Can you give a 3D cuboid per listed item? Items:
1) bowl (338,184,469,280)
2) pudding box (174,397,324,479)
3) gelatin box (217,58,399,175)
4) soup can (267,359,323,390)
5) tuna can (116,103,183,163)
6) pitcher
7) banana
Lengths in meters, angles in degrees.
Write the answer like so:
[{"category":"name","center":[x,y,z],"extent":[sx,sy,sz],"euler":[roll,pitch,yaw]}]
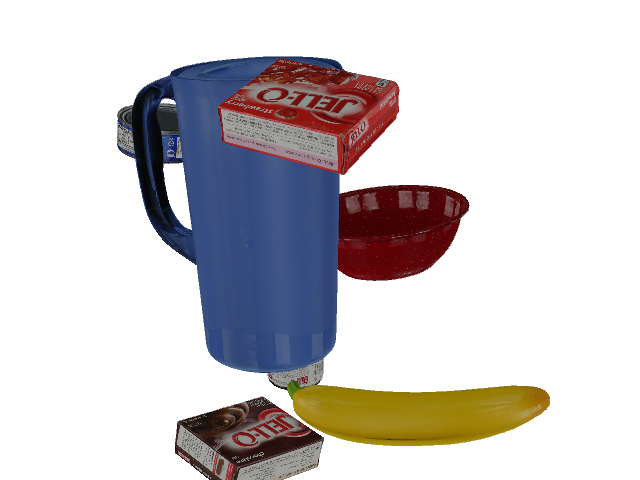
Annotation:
[{"category":"bowl","center":[0.061,-0.004,1.001],"extent":[0.162,0.055,0.162],"euler":[-7,18,2]},{"category":"pudding box","center":[-0.067,0.193,1.008],"extent":[0.113,0.039,0.090],"euler":[-12,28,-44]},{"category":"gelatin box","center":[-0.006,-0.079,0.658],"extent":[0.089,0.030,0.073],"euler":[16,40,25]},{"category":"soup can","center":[-0.029,0.115,1.246],"extent":[0.068,0.102,0.068],"euler":[1,25,0]},{"category":"tuna can","center":[-0.154,-0.104,1.034],"extent":[0.086,0.034,0.086],"euler":[6,24,-3]},{"category":"pitcher","center":[-0.055,-0.024,0.854],"extent":[0.144,0.243,0.149],"euler":[-11,19,-29]},{"category":"banana","center":[0.062,0.119,0.764],"extent":[0.198,0.037,0.069],"euler":[2,28,15]}]
